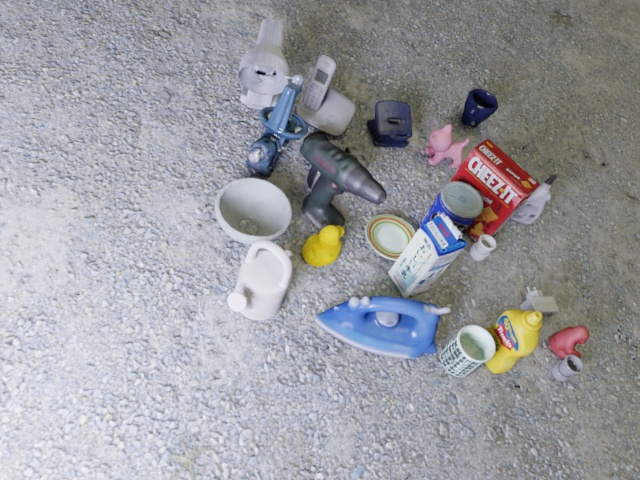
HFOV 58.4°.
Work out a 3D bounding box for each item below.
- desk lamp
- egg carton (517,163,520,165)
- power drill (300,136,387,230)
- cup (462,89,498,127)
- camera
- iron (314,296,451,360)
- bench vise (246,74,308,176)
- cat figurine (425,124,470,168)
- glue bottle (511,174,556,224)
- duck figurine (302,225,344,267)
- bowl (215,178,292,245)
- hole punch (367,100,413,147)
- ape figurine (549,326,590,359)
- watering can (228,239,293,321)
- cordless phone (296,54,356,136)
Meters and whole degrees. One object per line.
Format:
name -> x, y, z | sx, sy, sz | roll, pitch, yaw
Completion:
desk lamp -> -0.139, -0.424, 1.419 | 0.118, 0.213, 0.203 | 10, 54, -11
egg carton -> 0.481, -0.162, 1.530 | 0.150, 0.069, 0.107 | 8, 54, -12
power drill -> 0.036, -0.112, 1.264 | 0.076, 0.208, 0.229 | -33, 71, -33
cup -> 0.444, -0.365, 1.642 | 0.091, 0.095, 0.118 | 38, 54, 10
camera -> 0.027, -0.206, 1.393 | 0.143, 0.100, 0.136 | -14, 62, -26
iron -> 0.128, 0.153, 1.153 | 0.258, 0.141, 0.118 | 10, 54, -11
bench vise -> -0.086, -0.260, 1.319 | 0.121, 0.219, 0.207 | 16, 53, -7
cat figurine -> 0.334, -0.255, 1.516 | 0.128, 0.117, 0.067 | 3, 56, -16
glue bottle -> 0.545, -0.107, 1.448 | 0.078, 0.173, 0.037 | 15, 53, -7
duck figurine -> 0.011, 0.004, 1.252 | 0.105, 0.086, 0.077 | -32, 70, -33
bowl -> -0.148, -0.050, 1.245 | 0.168, 0.074, 0.167 | 9, 54, -12
hole punch -> 0.194, -0.309, 1.525 | 0.109, 0.091, 0.101 | -2, 57, -19
ape figurine -> 0.563, 0.223, 1.277 | 0.076, 0.092, 0.078 | 28, 53, 2
watering can -> -0.107, 0.075, 1.097 | 0.101, 0.194, 0.173 | 19, 53, -4
cordless phone -> 0.028, -0.367, 1.452 | 0.147, 0.185, 0.094 | 28, 53, 2
